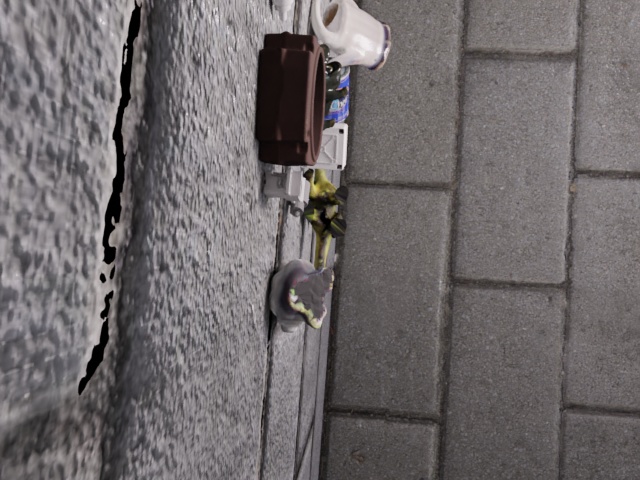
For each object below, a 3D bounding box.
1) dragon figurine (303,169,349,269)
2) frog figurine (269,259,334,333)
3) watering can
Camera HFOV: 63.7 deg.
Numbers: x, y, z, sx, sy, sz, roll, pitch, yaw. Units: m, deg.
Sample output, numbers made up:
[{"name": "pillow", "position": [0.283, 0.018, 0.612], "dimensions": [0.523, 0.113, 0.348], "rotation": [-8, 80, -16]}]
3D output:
[{"name": "dragon figurine", "position": [0.004, -0.072, 1.435], "dimensions": [0.243, 0.122, 0.410], "rotation": [-146, -119, -87]}, {"name": "frog figurine", "position": [-0.057, 0.109, 0.999], "dimensions": [0.158, 0.123, 0.138], "rotation": [-16, -105, 57]}, {"name": "watering can", "position": [0.073, -0.485, 1.273], "dimensions": [0.102, 0.223, 0.355], "rotation": [-36, -133, 47]}]
